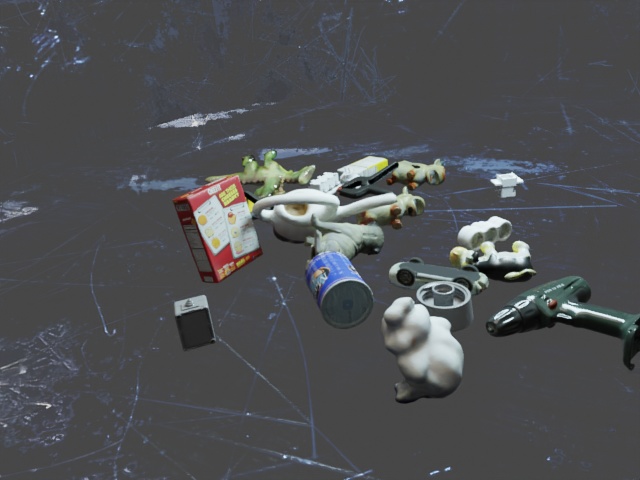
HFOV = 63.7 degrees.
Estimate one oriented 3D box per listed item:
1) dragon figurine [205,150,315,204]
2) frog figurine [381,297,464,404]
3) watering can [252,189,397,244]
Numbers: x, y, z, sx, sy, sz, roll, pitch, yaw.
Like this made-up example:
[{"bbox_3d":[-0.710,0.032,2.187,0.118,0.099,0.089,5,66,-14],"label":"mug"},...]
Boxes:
[{"bbox_3d":[-0.213,-0.201,1.784,0.410,0.120,0.248,-15,31,4],"label":"dragon figurine"},{"bbox_3d":[0.156,0.155,0.779,0.123,0.157,0.139,12,29,36],"label":"frog figurine"},{"bbox_3d":[0.004,-0.065,1.299,0.348,0.105,0.221,-1,-18,-8],"label":"watering can"}]
